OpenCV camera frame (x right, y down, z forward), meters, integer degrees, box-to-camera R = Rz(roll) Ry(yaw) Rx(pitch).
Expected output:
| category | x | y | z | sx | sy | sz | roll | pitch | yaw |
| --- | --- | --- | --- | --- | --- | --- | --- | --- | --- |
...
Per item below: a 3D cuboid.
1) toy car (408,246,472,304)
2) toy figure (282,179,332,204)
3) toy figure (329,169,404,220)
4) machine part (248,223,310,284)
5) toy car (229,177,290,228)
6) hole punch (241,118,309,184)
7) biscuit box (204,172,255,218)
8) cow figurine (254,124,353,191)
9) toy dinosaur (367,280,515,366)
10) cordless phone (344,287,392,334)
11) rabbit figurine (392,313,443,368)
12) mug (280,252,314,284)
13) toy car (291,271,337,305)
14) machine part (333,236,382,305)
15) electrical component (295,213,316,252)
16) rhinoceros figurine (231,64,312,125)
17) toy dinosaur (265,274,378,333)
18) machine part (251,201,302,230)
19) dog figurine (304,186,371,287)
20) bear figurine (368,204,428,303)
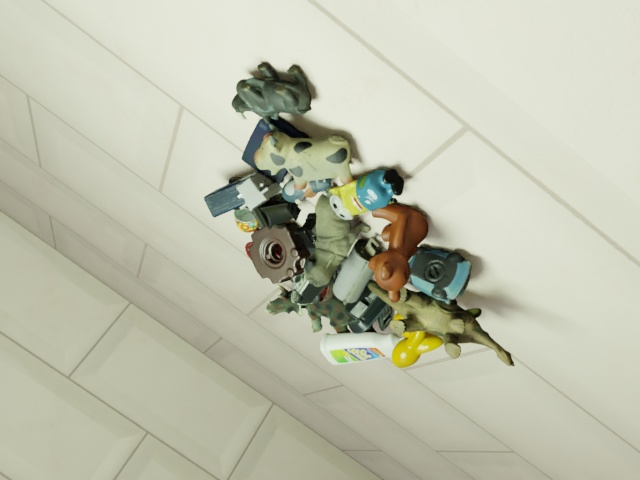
| category | x | y | z | sx | sy | sz | roll | pitch | yaw |
| --- | --- | --- | --- | --- | --- | --- | --- | --- | --- |
| toy car | 0.268 | 0.084 | 1.204 | 0.162 | 0.109 | 0.102 | 17 | 165 | 43 |
| toy figure | -0.031 | -0.120 | 1.227 | 0.154 | 0.058 | 0.064 | -12 | 102 | 54 |
| toy figure | 0.099 | -0.096 | 1.122 | 0.180 | 0.089 | 0.082 | -22 | 88 | 45 |
| machine part | -0.114 | 0.031 | 1.451 | 0.180 | 0.056 | 0.179 | 7 | 103 | 33 |
| toy car | -0.159 | -0.099 | 1.398 | 0.202 | 0.053 | 0.089 | 21 | 128 | 19 |
| hole punch | -0.098 | -0.197 | 1.160 | 0.142 | 0.092 | 0.115 | 35 | 147 | 4 |
| biscuit box | -0.198 | -0.118 | 1.335 | 0.203 | 0.059 | 0.062 | -17 | 104 | 35 |
| cow figurine | -0.035 | -0.170 | 1.078 | 0.195 | 0.085 | 0.127 | -5 | 127 | 2 |
| toy dinosaur | 0.247 | 0.168 | 1.259 | 0.472 | 0.105 | 0.198 | 28 | -166 | 39 |
| cordless phone | 0.145 | 0.217 | 1.478 | 0.089 | 0.146 | 0.184 | 29 | 154 | 31 |
| rabbit figurine | 0.255 | 0.260 | 1.405 | 0.122 | 0.173 | 0.162 | 42 | 154 | -8 |
| mug | -0.049 | 0.068 | 1.490 | 0.107 | 0.109 | 0.080 | 0 | 166 | 37 |
| toy car | -0.016 | 0.113 | 1.436 | 0.073 | 0.056 | 0.201 | 5 | 141 | -24 |
| machine part | 0.092 | 0.079 | 1.348 | 0.079 | 0.079 | 0.243 | 29 | 134 | 7 |
| electrical component | -0.003 | -0.004 | 1.364 | 0.048 | 0.075 | 0.119 | -6 | 129 | 50 |
| rhinoceros figurine | -0.099 | -0.282 | 1.056 | 0.191 | 0.073 | 0.112 | 9 | 153 | 34 |
| toy dinosaur | 0.040 | 0.209 | 1.610 | 0.405 | 0.131 | 0.192 | 11 | 145 | 24 |
| machine part | -0.113 | -0.068 | 1.331 | 0.139 | 0.039 | 0.084 | -5 | 115 | 33 |
| dog figurine | 0.014 | -0.007 | 1.225 | 0.121 | 0.190 | 0.172 | -1 | 134 | 45 |
| bear figurine | 0.148 | 0.023 | 1.132 | 0.132 | 0.196 | 0.120 | 11 | 147 | 37 |
